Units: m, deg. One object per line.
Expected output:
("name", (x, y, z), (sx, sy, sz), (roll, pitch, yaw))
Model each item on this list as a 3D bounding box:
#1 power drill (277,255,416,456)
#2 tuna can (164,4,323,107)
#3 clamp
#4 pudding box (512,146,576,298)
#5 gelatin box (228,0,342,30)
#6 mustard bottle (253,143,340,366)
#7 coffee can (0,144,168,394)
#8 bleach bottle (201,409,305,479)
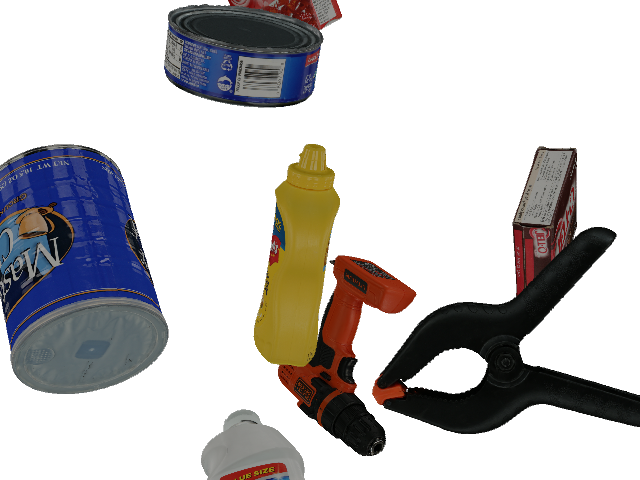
("power drill", (0.037, 0.125, 1.196), (0.057, 0.188, 0.185), (13, 16, -42))
("tuna can", (-0.043, -0.103, 0.590), (0.086, 0.034, 0.086), (8, 25, -4))
("clamp", (0.119, 0.078, 0.639), (0.171, 0.120, 0.039), (-25, -8, 10))
("pudding box", (0.196, -0.014, 0.924), (0.039, 0.090, 0.113), (6, 43, 19))
("gelatin box", (-0.034, -0.187, 0.779), (0.089, 0.073, 0.030), (3, 32, 47))
("mustard bottle", (-0.019, 0.008, 0.946), (0.058, 0.192, 0.096), (7, 20, -6))
("coffee can", (-0.171, 0.019, 0.734), (0.102, 0.140, 0.103), (-15, -34, -11))
("bleach bottle", (-0.052, 0.209, 0.740), (0.102, 0.068, 0.251), (-7, 31, -6))
